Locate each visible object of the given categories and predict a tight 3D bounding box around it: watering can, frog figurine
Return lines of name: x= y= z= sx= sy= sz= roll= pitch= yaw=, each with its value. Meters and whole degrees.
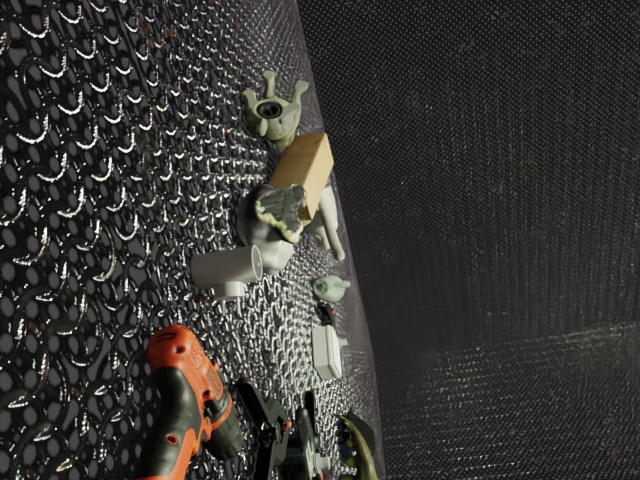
watering can: x=0.004 y=-0.073 z=1.451 sx=0.351 sy=0.104 sz=0.222 roll=-139 pitch=-142 yaw=-72
frog figurine: x=-0.094 y=-0.013 z=0.873 sx=0.156 sy=0.123 sz=0.140 roll=-52 pitch=-135 yaw=48
